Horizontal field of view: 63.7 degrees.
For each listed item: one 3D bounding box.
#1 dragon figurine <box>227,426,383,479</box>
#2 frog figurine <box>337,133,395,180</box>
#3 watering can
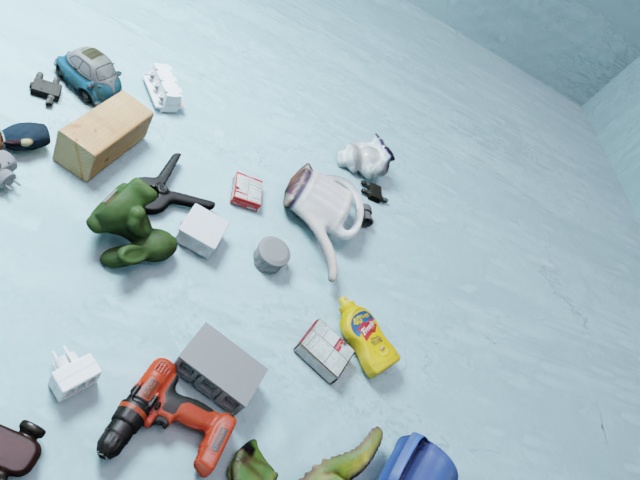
[{"bbox_3d":[-0.041,0.431,0.890,0.243,0.120,0.418,32,34,3],"label":"dragon figurine"},{"bbox_3d":[0.132,-0.243,1.580,0.160,0.121,0.139,-23,77,-6],"label":"frog figurine"},{"bbox_3d":[0.004,-0.066,1.318,0.223,0.102,0.356,31,43,-9],"label":"watering can"}]
